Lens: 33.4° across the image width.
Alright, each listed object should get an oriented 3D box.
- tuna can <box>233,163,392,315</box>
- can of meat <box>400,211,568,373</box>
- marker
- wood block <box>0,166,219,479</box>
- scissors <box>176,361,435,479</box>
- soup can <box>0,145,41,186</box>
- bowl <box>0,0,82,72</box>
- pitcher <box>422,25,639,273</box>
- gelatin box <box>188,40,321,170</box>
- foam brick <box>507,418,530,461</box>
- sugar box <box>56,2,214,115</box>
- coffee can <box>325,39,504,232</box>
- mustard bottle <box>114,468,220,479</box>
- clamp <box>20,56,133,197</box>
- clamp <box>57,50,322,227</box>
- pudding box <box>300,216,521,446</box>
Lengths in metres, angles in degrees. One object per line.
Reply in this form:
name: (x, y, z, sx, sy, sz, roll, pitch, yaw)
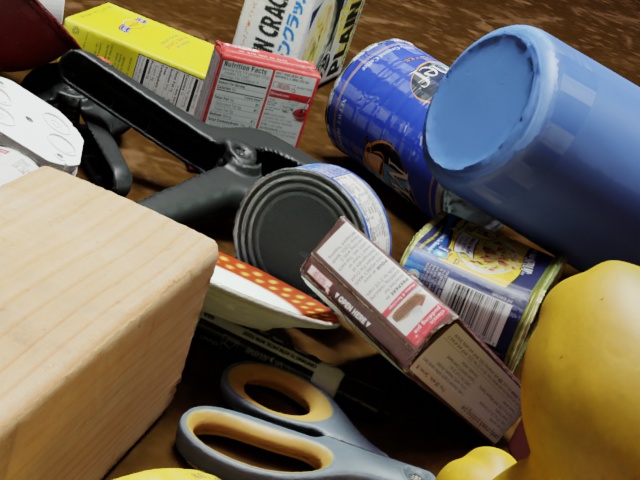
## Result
tuna can: (-0.004, 0.001, 0.590, 0.086, 0.086, 0.033, 30, 24, 22)
can of meat: (0.094, 0.028, 0.641, 0.084, 0.057, 0.102, 24, 23, 15)
marker: (-0.019, 0.060, 0.534, 0.121, 0.020, 0.020, 24, 24, 12)
wood block: (-0.124, 0.054, 0.381, 0.090, 0.091, 0.205, 24, 24, 9)
scissors: (0.033, 0.100, 0.492, 0.201, 0.016, 0.096, 14, 24, -12)
soup can: (-0.171, 0.000, 0.488, 0.068, 0.068, 0.102, 23, 24, 9)
bowl: (-0.231, -0.159, 0.689, 0.162, 0.055, 0.162, 42, -5, 4)
pitcher: (0.183, -0.046, 0.694, 0.242, 0.145, 0.149, 25, -7, -32)
gelatin box: (-0.048, -0.087, 0.740, 0.073, 0.089, 0.030, 9, 26, -23)
foam brick: (0.126, 0.100, 0.498, 0.051, 0.053, 0.078, 23, 14, -3)
sugar box: (-0.110, -0.133, 0.847, 0.176, 0.048, 0.093, 20, 23, 3)
coffee can: (0.085, -0.078, 0.804, 0.102, 0.103, 0.140, -3, 32, -40)
mustard bottle: (-0.011, 0.147, 0.305, 0.096, 0.058, 0.192, -4, 33, -48)
clamp: (-0.158, -0.077, 0.702, 0.120, 0.039, 0.171, 27, 31, 1)
clamp: (-0.065, -0.050, 0.677, 0.209, 0.036, 0.165, 7, 41, -41)
pudding box: (0.050, 0.047, 0.531, 0.090, 0.039, 0.113, 41, 1, 41)
